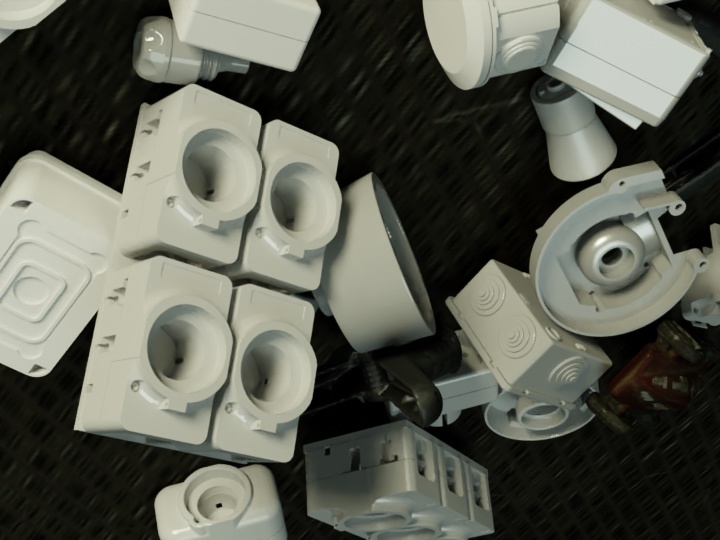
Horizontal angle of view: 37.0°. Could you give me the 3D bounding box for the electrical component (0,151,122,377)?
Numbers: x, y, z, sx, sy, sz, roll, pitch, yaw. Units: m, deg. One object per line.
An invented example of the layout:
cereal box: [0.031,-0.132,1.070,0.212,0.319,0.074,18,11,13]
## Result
electrical component: [-0.188,-0.004,0.627,0.078,0.057,0.113,30,116,-25]

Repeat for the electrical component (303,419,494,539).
electrical component: [0.033,0.175,0.835,0.089,0.061,0.150,-18,149,24]

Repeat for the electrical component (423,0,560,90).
electrical component: [0.069,-0.142,0.586,0.051,0.080,0.080,-15,134,-14]

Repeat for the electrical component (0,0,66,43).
electrical component: [-0.219,-0.140,0.499,0.186,0.060,0.105,-35,133,12]

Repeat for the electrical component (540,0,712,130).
electrical component: [0.153,-0.126,0.624,0.096,0.061,0.061,23,122,-12]

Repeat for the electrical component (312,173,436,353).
electrical component: [0.000,0.000,0.673,0.060,0.108,0.108,-21,134,9]

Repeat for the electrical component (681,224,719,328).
electrical component: [0.273,0.011,0.801,0.042,0.081,0.064,12,155,-26]

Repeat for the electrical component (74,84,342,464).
electrical component: [-0.077,0.005,0.592,0.105,0.186,0.060,19,161,-35]

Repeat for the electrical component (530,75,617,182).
electrical component: [0.133,-0.094,0.679,0.044,0.044,0.065,-27,129,5]

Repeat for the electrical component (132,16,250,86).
electrical component: [-0.090,-0.117,0.584,0.061,0.035,0.035,4,129,-26]

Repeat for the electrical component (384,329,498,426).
electrical component: [0.058,0.092,0.815,0.083,0.047,0.075,-14,134,-7]

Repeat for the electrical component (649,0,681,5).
electrical component: [0.180,-0.194,0.590,0.061,0.061,0.096,-14,134,-7]

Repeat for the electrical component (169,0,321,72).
electrical component: [-0.054,-0.153,0.555,0.066,0.047,0.076,10,126,-27]

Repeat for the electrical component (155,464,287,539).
electrical component: [-0.109,0.192,0.842,0.095,0.053,0.059,-13,133,-8]

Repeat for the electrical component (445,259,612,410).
electrical component: [0.121,0.045,0.758,0.100,0.099,0.048,20,119,-45]

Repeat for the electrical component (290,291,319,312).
electrical component: [-0.055,0.020,0.706,0.055,0.055,0.047,20,118,-32]

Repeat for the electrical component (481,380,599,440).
electrical component: [0.140,0.088,0.846,0.099,0.064,0.099,-3,140,-2]
